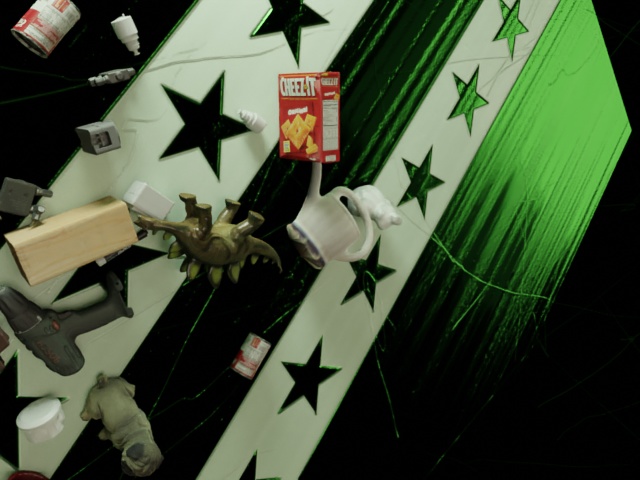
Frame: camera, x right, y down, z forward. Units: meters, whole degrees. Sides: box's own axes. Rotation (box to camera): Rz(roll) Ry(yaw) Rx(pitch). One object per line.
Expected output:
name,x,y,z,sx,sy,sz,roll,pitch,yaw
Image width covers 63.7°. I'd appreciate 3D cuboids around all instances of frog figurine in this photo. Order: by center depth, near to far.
frog figurine,0.159,-0.094,1.485,0.137,0.160,0.122,5,96,-41

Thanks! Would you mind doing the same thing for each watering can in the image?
watering can,0.004,-0.070,1.387,0.226,0.104,0.344,-39,106,-13
